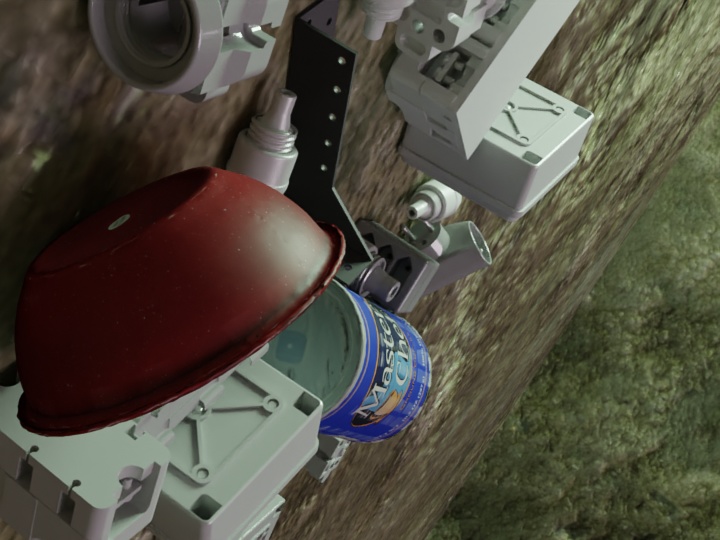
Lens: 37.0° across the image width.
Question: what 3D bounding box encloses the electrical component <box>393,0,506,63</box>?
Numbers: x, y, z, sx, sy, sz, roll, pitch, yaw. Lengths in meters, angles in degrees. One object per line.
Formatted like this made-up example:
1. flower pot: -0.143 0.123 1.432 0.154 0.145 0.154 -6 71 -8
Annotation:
1. electrical component: 0.054 -0.170 0.638 0.057 0.058 0.078 -40 156 -38

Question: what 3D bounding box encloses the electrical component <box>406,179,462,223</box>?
1. electrical component: 0.059 -0.056 0.907 0.061 0.035 0.035 -30 149 -52

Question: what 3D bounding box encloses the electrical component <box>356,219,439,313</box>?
1. electrical component: 0.026 -0.002 0.858 0.047 0.066 0.077 -59 164 8

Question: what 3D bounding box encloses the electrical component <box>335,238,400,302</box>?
1. electrical component: 0.000 0.000 0.795 0.048 0.062 0.048 -50 163 -22

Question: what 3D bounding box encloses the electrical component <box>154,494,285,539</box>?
1. electrical component: -0.125 0.236 0.896 0.109 0.056 0.108 -34 153 -53

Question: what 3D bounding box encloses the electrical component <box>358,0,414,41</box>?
1. electrical component: 0.014 -0.154 0.592 0.035 0.035 0.061 -42 161 -41

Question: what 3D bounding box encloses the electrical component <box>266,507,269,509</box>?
1. electrical component: -0.096 0.163 0.846 0.055 0.066 0.048 -60 -160 -14

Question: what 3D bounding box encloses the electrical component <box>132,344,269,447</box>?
1. electrical component: -0.101 0.041 0.580 0.121 0.063 0.078 -44 161 -38

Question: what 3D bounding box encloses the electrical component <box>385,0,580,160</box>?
1. electrical component: 0.086 -0.164 0.729 0.150 0.062 0.089 -55 164 -6

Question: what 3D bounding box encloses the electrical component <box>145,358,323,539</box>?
1. electrical component: -0.095 0.096 0.624 0.109 0.109 0.056 -43 157 -38

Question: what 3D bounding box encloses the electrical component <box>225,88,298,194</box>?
1. electrical component: -0.049 -0.067 0.576 0.035 0.035 0.061 -28 145 -59

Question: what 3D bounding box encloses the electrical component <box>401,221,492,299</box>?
1. electrical component: 0.065 -0.019 0.955 0.077 0.043 0.079 -27 130 18

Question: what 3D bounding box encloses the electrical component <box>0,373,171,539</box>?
1. electrical component: -0.143 0.092 0.512 0.050 0.089 0.055 -36 155 -49

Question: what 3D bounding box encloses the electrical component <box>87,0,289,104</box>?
1. electrical component: -0.068 -0.101 0.420 0.057 0.058 0.078 -36 154 -56

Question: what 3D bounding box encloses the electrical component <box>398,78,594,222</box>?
1. electrical component: 0.104 -0.102 0.817 0.109 0.109 0.056 -40 155 -44

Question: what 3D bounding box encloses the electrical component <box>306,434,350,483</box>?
1. electrical component: -0.041 0.151 0.975 0.066 0.055 0.048 -62 162 20
